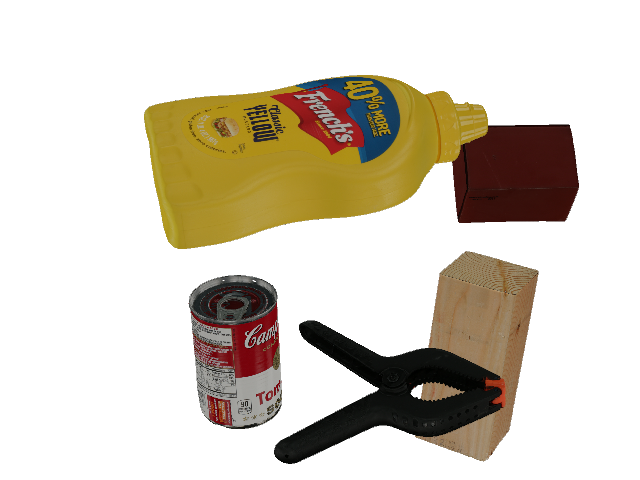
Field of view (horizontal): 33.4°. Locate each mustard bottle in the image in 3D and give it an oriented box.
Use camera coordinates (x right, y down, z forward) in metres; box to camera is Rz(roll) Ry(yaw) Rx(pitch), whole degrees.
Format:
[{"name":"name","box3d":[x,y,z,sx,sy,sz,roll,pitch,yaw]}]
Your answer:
[{"name":"mustard bottle","box3d":[0.001,-0.052,0.602,0.191,0.058,0.096,-10,43,-9]}]

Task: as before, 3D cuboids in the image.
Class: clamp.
[{"name":"clamp","box3d":[0.061,0.145,0.978,0.210,0.036,0.164,5,44,15]}]

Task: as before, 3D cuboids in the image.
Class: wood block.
[{"name":"wood block","box3d":[0.176,0.130,1.209,0.090,0.206,0.090,16,23,24]}]

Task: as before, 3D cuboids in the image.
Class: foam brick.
[{"name":"foam brick","box3d":[0.134,-0.046,0.742,0.078,0.051,0.053,0,-26,-1]}]

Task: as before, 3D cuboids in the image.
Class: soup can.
[{"name":"soup can","box3d":[-0.065,0.088,0.836,0.068,0.102,0.068,-2,28,1]}]
